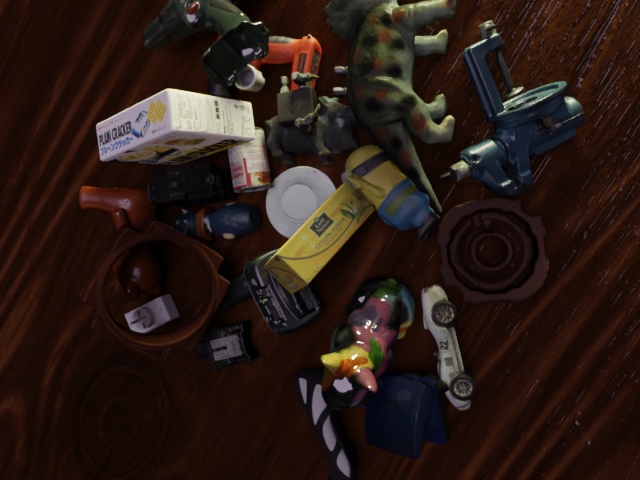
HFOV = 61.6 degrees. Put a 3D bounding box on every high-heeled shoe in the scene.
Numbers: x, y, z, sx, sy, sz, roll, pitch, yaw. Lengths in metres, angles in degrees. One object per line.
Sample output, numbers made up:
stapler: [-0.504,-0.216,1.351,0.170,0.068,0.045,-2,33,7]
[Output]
high-heeled shoe: [-0.002,0.348,0.909,0.145,0.086,0.248,14,91,16]

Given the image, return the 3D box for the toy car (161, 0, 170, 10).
toy car: [-0.194,-0.444,0.943,0.202,0.053,0.089,-21,90,12]

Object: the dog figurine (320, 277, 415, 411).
dog figurine: [0.069,0.155,0.813,0.108,0.219,0.191,30,99,8]

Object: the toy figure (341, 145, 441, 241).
toy figure: [0.115,-0.077,0.864,0.180,0.082,0.089,39,73,17]

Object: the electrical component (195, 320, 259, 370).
electrical component: [-0.176,0.190,0.961,0.119,0.048,0.074,-11,89,12]

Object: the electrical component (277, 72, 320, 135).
electrical component: [-0.033,-0.217,0.850,0.078,0.045,0.102,-1,80,16]

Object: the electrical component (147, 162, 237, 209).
electrical component: [-0.225,-0.091,0.929,0.134,0.115,0.058,-8,86,13]

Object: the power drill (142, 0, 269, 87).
power drill: [-0.177,-0.338,0.864,0.232,0.086,0.207,-36,51,10]

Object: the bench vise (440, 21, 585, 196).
bench vise: [0.266,-0.194,0.793,0.224,0.129,0.240,-25,104,6]

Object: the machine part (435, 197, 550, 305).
machine part: [0.268,0.017,0.843,0.180,0.056,0.179,0,91,15]

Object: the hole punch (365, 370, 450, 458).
hole punch: [0.130,0.272,0.844,0.142,0.092,0.115,-7,93,52]

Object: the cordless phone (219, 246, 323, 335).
cordless phone: [-0.101,0.106,0.935,0.184,0.088,0.146,-29,86,24]

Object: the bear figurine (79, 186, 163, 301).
bear figurine: [-0.346,0.004,0.964,0.132,0.120,0.195,6,99,17]

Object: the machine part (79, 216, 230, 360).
machine part: [-0.268,0.079,0.884,0.201,0.087,0.201,32,81,-25]

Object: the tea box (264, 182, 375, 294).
tea box: [-0.002,-0.003,0.844,0.068,0.098,0.169,45,69,-3]

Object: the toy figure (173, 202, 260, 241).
toy figure: [-0.185,-0.029,0.951,0.155,0.064,0.057,-6,129,18]

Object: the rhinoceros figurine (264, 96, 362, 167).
rhinoceros figurine: [0.002,-0.182,0.897,0.190,0.073,0.112,-6,79,16]

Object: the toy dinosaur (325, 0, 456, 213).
toy dinosaur: [0.102,-0.247,0.811,0.192,0.131,0.404,1,85,7]

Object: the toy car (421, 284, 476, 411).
toy car: [0.202,0.170,0.854,0.056,0.073,0.201,-13,89,10]

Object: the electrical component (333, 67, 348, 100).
electrical component: [0.068,-0.264,0.899,0.094,0.021,0.063,5,92,14]
